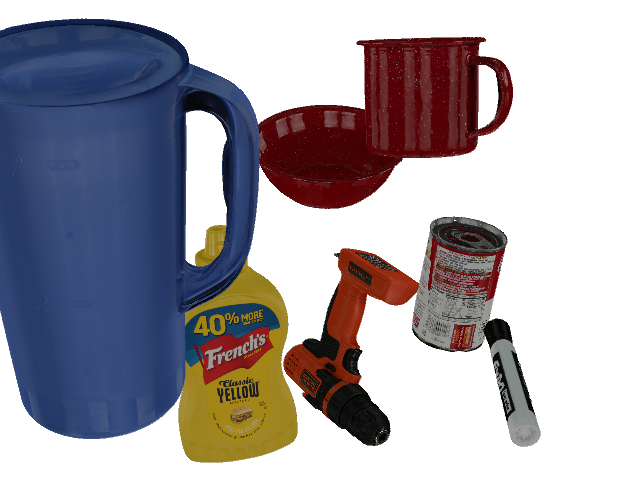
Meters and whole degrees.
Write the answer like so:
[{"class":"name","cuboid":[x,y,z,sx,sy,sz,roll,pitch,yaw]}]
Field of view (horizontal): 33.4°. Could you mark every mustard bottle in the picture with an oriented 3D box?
[{"class":"mustard bottle","cuboid":[-0.073,0.080,0.854,0.096,0.192,0.058,-8,20,-11]}]

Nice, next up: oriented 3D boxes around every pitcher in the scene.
[{"class":"pitcher","cuboid":[-0.130,-0.002,0.646,0.144,0.243,0.149,-23,38,-34]}]

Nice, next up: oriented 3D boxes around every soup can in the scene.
[{"class":"soup can","cuboid":[0.121,0.039,0.939,0.068,0.102,0.068,7,24,-3]}]

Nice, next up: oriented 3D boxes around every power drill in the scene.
[{"class":"power drill","cuboid":[0.042,0.117,1.212,0.057,0.188,0.185,12,16,-41]}]

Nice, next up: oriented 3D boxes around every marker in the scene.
[{"class":"marker","cuboid":[0.127,0.091,0.716,0.020,0.020,0.121,0,31,-1]}]

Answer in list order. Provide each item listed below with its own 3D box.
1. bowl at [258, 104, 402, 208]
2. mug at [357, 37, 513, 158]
[{"class":"bowl","cuboid":[0.007,-0.079,1.087,0.162,0.055,0.162,0,34,0]},{"class":"mug","cuboid":[0.083,-0.104,0.767,0.117,0.081,0.093,6,14,32]}]
